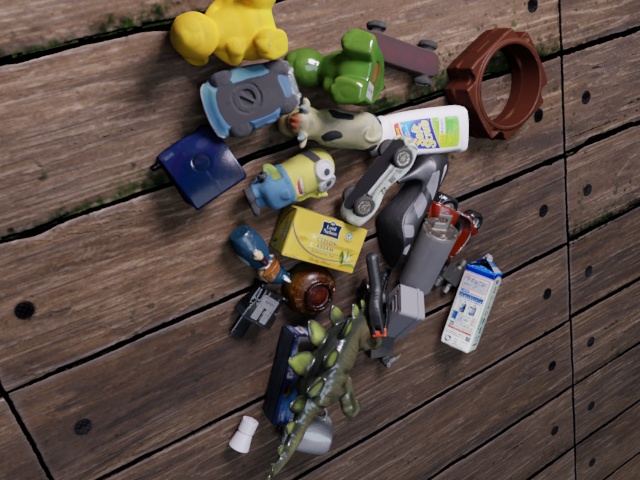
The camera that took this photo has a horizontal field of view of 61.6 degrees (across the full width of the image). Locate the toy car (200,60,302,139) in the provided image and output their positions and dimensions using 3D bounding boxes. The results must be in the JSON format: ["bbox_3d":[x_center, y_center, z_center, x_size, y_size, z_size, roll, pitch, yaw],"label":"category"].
[{"bbox_3d":[-0.120,-0.242,0.901,0.162,0.103,0.109,-24,113,-9],"label":"toy car"}]

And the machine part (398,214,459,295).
[{"bbox_3d":[0.231,0.038,1.155,0.079,0.079,0.243,-7,135,-27],"label":"machine part"}]

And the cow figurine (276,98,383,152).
[{"bbox_3d":[0.018,-0.202,0.970,0.195,0.127,0.085,8,100,-5],"label":"cow figurine"}]

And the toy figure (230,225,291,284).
[{"bbox_3d":[-0.111,0.036,1.017,0.058,0.064,0.154,-23,126,19],"label":"toy figure"}]

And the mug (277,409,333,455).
[{"bbox_3d":[-0.032,0.408,1.164,0.107,0.081,0.109,12,105,-21],"label":"mug"}]

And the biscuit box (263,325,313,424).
[{"bbox_3d":[-0.063,0.280,1.117,0.059,0.063,0.202,9,101,-31],"label":"biscuit box"}]

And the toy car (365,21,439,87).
[{"bbox_3d":[0.152,-0.358,1.042,0.202,0.053,0.089,3,99,-33],"label":"toy car"}]

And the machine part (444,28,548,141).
[{"bbox_3d":[0.382,-0.332,1.155,0.201,0.087,0.201,-44,122,-10],"label":"machine part"}]

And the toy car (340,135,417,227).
[{"bbox_3d":[0.112,-0.116,1.037,0.056,0.074,0.201,34,99,-32],"label":"toy car"}]

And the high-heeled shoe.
[{"bbox_3d":[0.204,-0.063,1.145,0.145,0.086,0.248,-22,132,-32],"label":"high-heeled shoe"}]

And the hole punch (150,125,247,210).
[{"bbox_3d":[-0.199,-0.122,0.908,0.142,0.092,0.115,-36,115,-11],"label":"hole punch"}]

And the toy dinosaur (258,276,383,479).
[{"bbox_3d":[0.012,0.263,1.055,0.198,0.105,0.471,56,50,-46],"label":"toy dinosaur"}]

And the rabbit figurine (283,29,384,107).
[{"bbox_3d":[0.023,-0.303,0.945,0.159,0.170,0.121,-25,128,-67],"label":"rabbit figurine"}]

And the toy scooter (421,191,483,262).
[{"bbox_3d":[0.285,-0.024,1.207,0.183,0.075,0.135,23,95,-36],"label":"toy scooter"}]

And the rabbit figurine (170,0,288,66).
[{"bbox_3d":[-0.161,-0.324,0.824,0.173,0.163,0.121,-34,122,-41],"label":"rabbit figurine"}]

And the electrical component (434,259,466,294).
[{"bbox_3d":[0.311,0.080,1.281,0.063,0.021,0.094,37,86,-31],"label":"electrical component"}]

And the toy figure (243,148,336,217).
[{"bbox_3d":[-0.056,-0.112,0.990,0.180,0.089,0.082,-24,158,-11],"label":"toy figure"}]

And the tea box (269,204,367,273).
[{"bbox_3d":[-0.002,-0.003,1.059,0.169,0.068,0.098,15,98,-30],"label":"tea box"}]

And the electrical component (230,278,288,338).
[{"bbox_3d":[-0.127,0.142,1.050,0.074,0.048,0.119,40,83,-31],"label":"electrical component"}]

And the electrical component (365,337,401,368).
[{"bbox_3d":[0.148,0.239,1.228,0.078,0.045,0.102,2,104,-30],"label":"electrical component"}]
